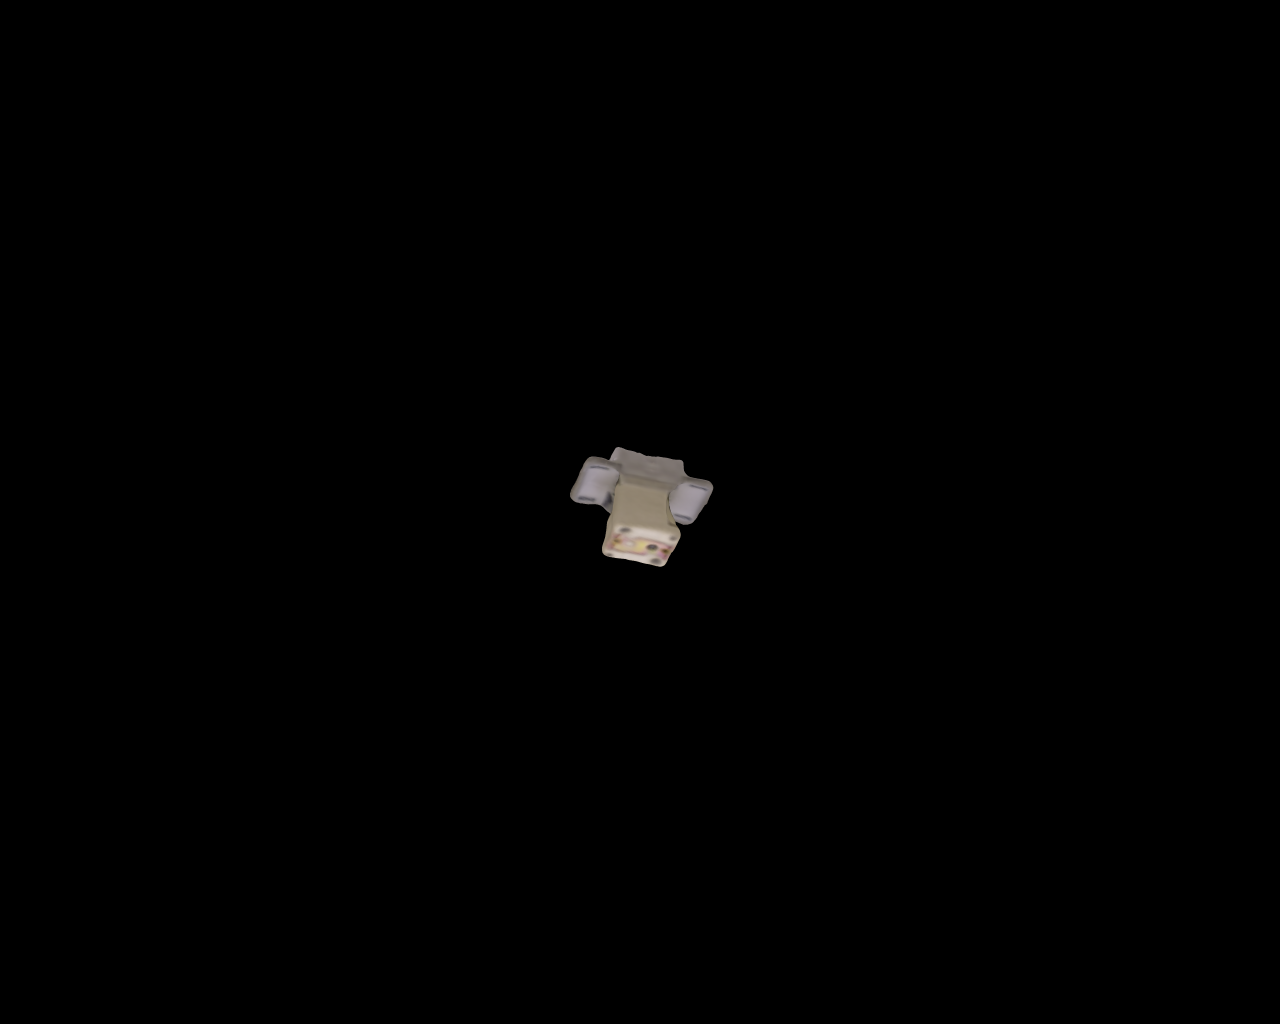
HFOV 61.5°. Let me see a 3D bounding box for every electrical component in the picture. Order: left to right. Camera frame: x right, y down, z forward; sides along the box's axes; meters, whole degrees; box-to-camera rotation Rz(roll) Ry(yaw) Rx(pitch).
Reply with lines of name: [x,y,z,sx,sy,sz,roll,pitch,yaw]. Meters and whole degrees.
electrical component: [0.001,-0.003,0.650,0.081,0.064,0.042,11,-39,-13]
